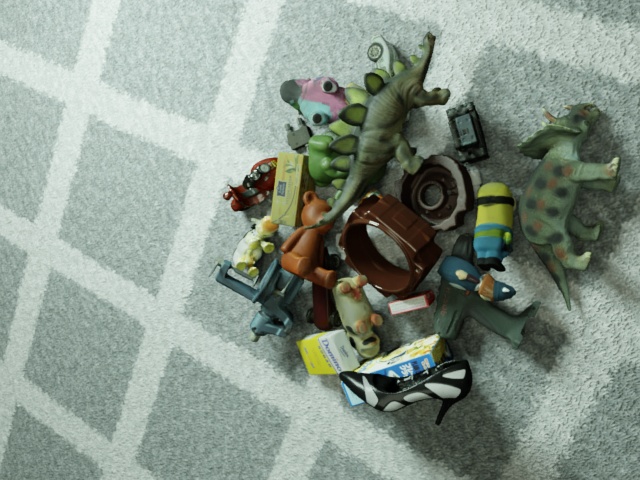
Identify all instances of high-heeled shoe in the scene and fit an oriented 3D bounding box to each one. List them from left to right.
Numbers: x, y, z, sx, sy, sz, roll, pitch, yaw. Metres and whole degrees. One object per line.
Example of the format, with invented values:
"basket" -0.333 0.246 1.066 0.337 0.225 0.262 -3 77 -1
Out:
"high-heeled shoe" 0.166 0.263 1.053 0.249 0.086 0.145 19 100 15

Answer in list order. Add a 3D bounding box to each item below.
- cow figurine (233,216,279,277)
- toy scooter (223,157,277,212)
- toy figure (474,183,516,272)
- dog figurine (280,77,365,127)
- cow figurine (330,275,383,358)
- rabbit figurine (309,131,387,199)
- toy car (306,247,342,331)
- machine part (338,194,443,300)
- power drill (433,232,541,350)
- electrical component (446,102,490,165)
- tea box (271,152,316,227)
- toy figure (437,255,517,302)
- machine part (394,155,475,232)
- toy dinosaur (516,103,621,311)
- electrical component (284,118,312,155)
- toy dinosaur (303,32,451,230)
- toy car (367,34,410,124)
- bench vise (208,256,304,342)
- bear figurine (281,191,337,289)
"cow figurine" -0.159 0.001 1.345 0.167 0.068 0.098 -57 31 15
"toy scooter" -0.167 -0.132 1.302 0.184 0.135 0.075 -41 77 19
"toy figure" 0.355 -0.029 1.091 0.082 0.089 0.180 6 71 20
"dog figurine" 0.012 -0.310 1.211 0.191 0.219 0.108 10 106 -22
"cow figurine" 0.080 0.179 1.222 0.127 0.085 0.194 -14 99 65
"rabbit figurine" 0.063 -0.157 1.209 0.170 0.121 0.159 16 108 24
"toy car" 0.010 0.116 1.293 0.089 0.053 0.202 -2 91 41
"machine part" 0.145 0.018 1.156 0.201 0.087 0.201 41 147 14
"power drill" 0.351 0.123 1.135 0.207 0.086 0.232 22 100 15
"electrical component" 0.302 -0.215 1.095 0.058 0.134 0.115 -18 89 21
"tea box" -0.059 -0.120 1.277 0.068 0.098 0.169 10 97 21
"toy figure" 0.316 0.083 1.084 0.155 0.064 0.057 28 128 18
"machine part" 0.245 -0.096 1.153 0.180 0.056 0.179 2 94 39
"toy dinosaur" 0.462 -0.071 1.055 0.192 0.131 0.404 22 107 32
"electrical component" -0.050 -0.245 1.302 0.063 0.021 0.094 -22 87 23
"toy dinosaur" 0.119 -0.213 1.101 0.198 0.105 0.471 23 93 -10
"toy car" 0.152 -0.351 1.179 0.056 0.073 0.201 -11 91 27
"bench vise" -0.156 0.124 1.291 0.240 0.129 0.223 30 110 -8
"bear figurine" -0.005 -0.005 1.212 0.132 0.120 0.196 17 78 53
